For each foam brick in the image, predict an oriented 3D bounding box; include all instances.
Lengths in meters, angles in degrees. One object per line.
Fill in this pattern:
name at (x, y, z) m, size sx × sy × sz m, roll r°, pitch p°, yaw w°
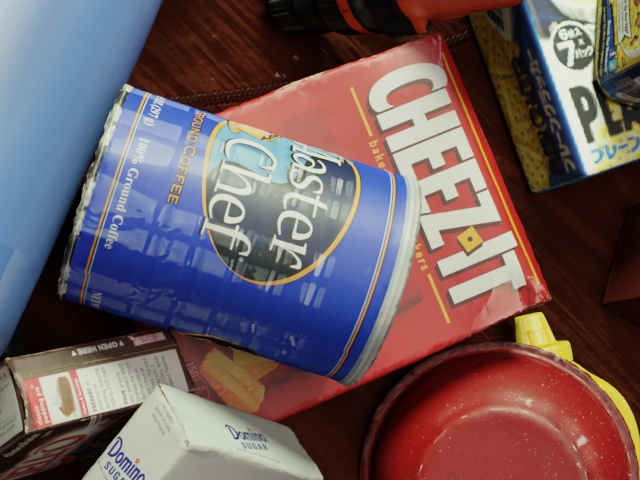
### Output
foam brick at (0.230, 0.016, 0.704) m, size 0.053 × 0.051 × 0.078 m, roll 24°, pitch 73°, yaw -16°

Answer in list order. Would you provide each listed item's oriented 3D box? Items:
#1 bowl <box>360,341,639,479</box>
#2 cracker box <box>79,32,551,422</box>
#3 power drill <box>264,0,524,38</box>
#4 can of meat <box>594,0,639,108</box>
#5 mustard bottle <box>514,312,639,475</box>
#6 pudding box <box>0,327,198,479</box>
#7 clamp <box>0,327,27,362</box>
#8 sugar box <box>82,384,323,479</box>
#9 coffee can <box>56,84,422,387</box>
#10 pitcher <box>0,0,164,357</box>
bowl at (0.100, 0.137, 0.594) m, size 0.162 × 0.055 × 0.162 m, roll -1°, pitch 86°, yaw 7°
cracker box at (-0.004, 0.001, 0.586) m, size 0.213 × 0.072 × 0.164 m, roll -22°, pitch 89°, yaw -11°
power drill at (0.075, -0.185, 0.628) m, size 0.187 × 0.185 × 0.057 m, roll -51°, pitch 127°, yaw -32°
can of meat at (0.208, -0.136, 0.630) m, size 0.057 × 0.084 × 0.102 m, roll 12°, pitch 76°, yaw -19°
mustard bottle at (0.149, 0.139, 0.648) m, size 0.096 × 0.058 × 0.191 m, roll -12°, pitch 86°, yaw -10°
pudding box at (-0.127, 0.083, 0.509) m, size 0.089 × 0.114 × 0.039 m, roll -10°, pitch 69°, yaw -43°
clamp at (-0.205, 0.015, 0.525) m, size 0.171 × 0.039 × 0.120 m, roll 46°, pitch 46°, yaw -35°
sugar box at (-0.087, 0.155, 0.502) m, size 0.093 × 0.048 × 0.176 m, roll 28°, pitch 108°, yaw -44°
coffee can at (-0.037, -0.001, 0.490) m, size 0.140 × 0.103 × 0.103 m, roll 18°, pitch 75°, yaw -8°
pitcher at (-0.155, -0.073, 0.476) m, size 0.149 × 0.145 × 0.242 m, roll 42°, pitch 49°, yaw -40°
